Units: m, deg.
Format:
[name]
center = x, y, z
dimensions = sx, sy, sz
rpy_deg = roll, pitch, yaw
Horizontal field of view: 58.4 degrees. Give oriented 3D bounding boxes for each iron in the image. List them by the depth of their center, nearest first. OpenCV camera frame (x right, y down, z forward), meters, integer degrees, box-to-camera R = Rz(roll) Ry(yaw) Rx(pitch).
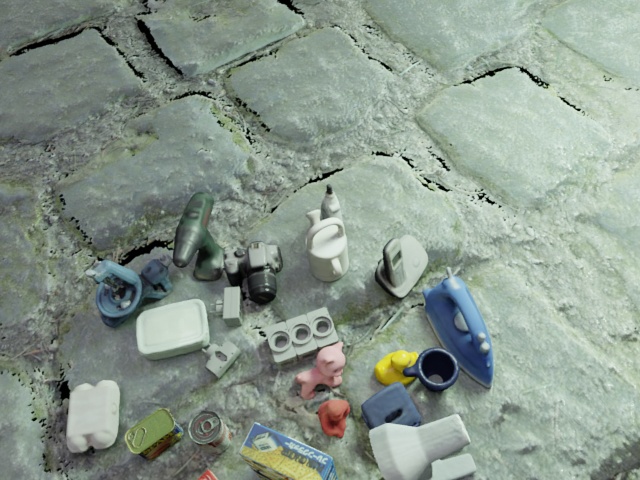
[iron]
center = 0.324, 0.186, 1.261
dimensions = 0.119, 0.141, 0.258
rpy_deg = -19, 58, -8

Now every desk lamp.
[desk lamp]
center = 0.198, 0.402, 1.089
dimensions = 0.203, 0.214, 0.117
rpy_deg = -17, 57, -6

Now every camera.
[camera]
center = -0.161, 0.081, 1.392
dimensions = 0.143, 0.101, 0.136
rpy_deg = -9, 57, -1

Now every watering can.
[watering can]
center = 0.011, 0.006, 1.371
dimensions = 0.101, 0.194, 0.172
rpy_deg = -40, 62, -19

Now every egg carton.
[egg carton]
center = -0.489, 0.382, 1.243
dimensions = 0.107, 0.069, 0.150
rpy_deg = -11, 57, -2

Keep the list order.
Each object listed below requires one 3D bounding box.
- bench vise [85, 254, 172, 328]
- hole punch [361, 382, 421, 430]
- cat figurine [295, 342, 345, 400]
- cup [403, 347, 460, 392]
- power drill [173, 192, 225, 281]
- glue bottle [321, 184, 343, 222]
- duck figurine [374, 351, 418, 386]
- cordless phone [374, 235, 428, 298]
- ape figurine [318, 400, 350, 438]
[bench vise]
center = -0.453, 0.087, 1.341
dimensions = 0.121, 0.220, 0.208
rpy_deg = 24, 62, 19
[hole punch]
center = 0.150, 0.364, 1.190
dimensions = 0.109, 0.091, 0.101
rpy_deg = -29, 60, -14
[cat figurine]
center = 0.004, 0.279, 1.241
dimensions = 0.128, 0.118, 0.067
rpy_deg = -26, 59, -12
[cup]
center = 0.235, 0.291, 1.228
dimensions = 0.117, 0.095, 0.091
rpy_deg = -7, 57, 0
[power drill]
center = -0.291, 0.010, 1.384
dimensions = 0.075, 0.209, 0.229
rpy_deg = 0, 57, 5
[glue bottle]
center = 0.029, -0.083, 1.440
dimensions = 0.037, 0.173, 0.078
rpy_deg = -26, 59, -12
[duck figurine]
center = 0.170, 0.272, 1.251
dimensions = 0.104, 0.086, 0.077
rpy_deg = -13, 57, -4
[cordless phone]
center = 0.192, 0.037, 1.342
dimensions = 0.094, 0.185, 0.148
rpy_deg = 27, 63, 21
[ape figurine]
center = 0.030, 0.364, 1.199
dimensions = 0.078, 0.092, 0.076
rpy_deg = -38, 62, -18
